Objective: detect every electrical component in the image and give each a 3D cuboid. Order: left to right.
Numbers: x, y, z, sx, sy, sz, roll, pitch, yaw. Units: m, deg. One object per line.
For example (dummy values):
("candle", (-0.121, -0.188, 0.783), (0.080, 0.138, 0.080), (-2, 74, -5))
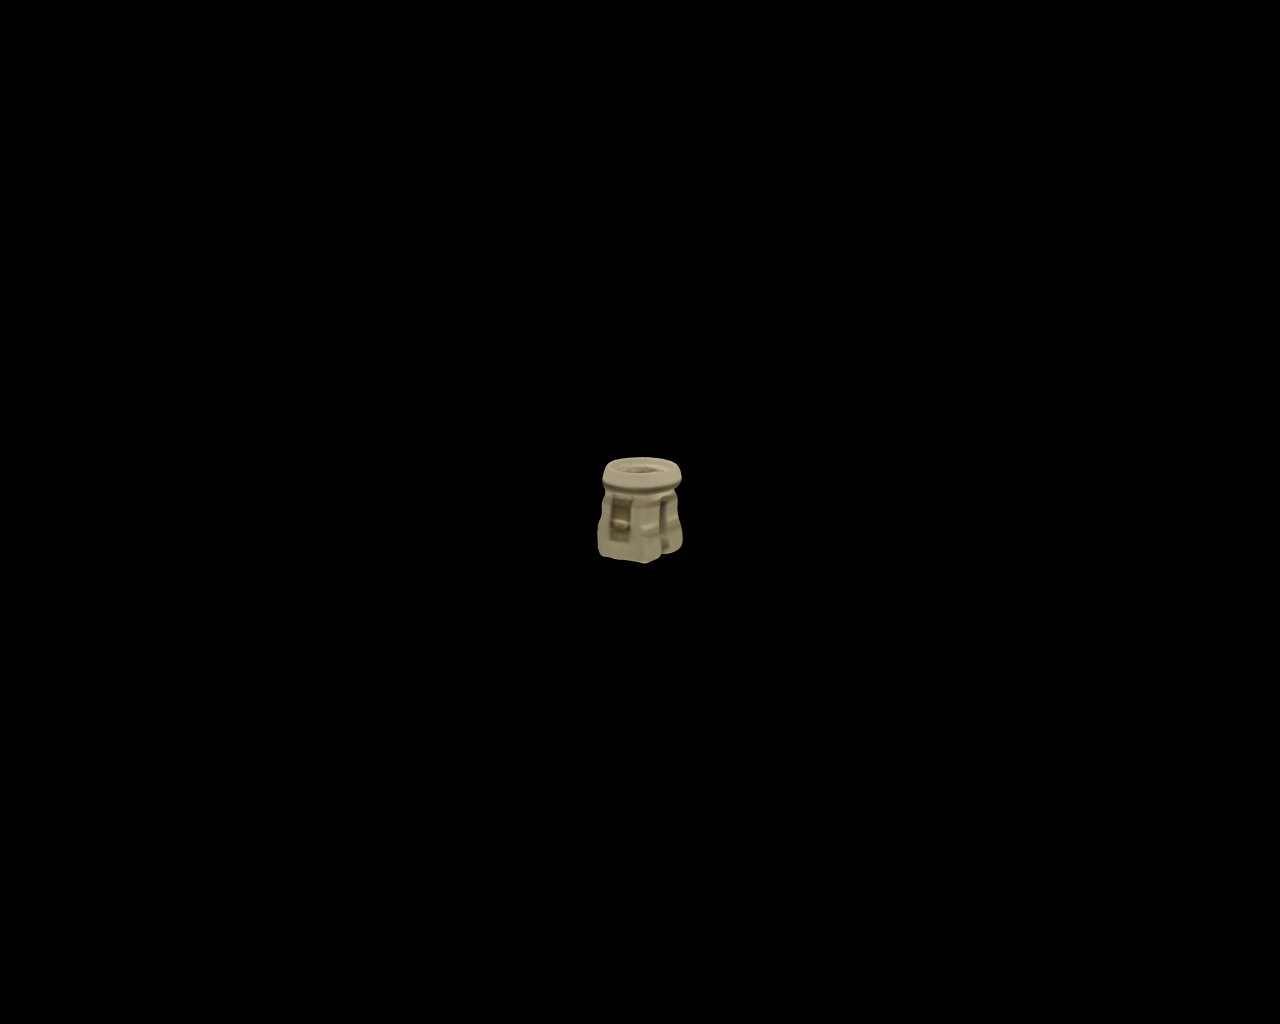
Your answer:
("electrical component", (0.001, -0.003, 0.650), (0.048, 0.055, 0.066), (8, 16, 31))
